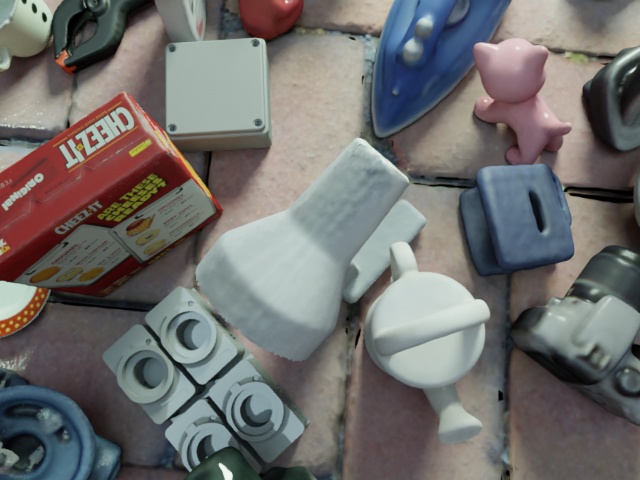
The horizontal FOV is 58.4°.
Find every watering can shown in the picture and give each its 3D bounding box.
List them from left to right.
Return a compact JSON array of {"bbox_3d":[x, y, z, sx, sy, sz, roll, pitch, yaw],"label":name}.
[{"bbox_3d":[0.097,0.086,0.506,0.101,0.194,0.173,-38,81,-4],"label":"watering can"}]

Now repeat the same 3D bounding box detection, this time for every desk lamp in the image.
[{"bbox_3d":[0.005,0.002,0.513,0.118,0.213,0.203,42,84,8],"label":"desk lamp"}]

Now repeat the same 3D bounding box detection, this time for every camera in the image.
[{"bbox_3d":[0.283,0.083,0.548,0.143,0.101,0.137,36,83,7],"label":"camera"}]

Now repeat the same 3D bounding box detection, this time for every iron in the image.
[{"bbox_3d":[0.125,-0.236,0.587,0.118,0.141,0.258,27,82,6],"label":"iron"}]

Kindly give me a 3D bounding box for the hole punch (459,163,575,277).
[{"bbox_3d":[0.202,-0.024,0.574,0.101,0.091,0.108,-12,80,0],"label":"hole punch"}]

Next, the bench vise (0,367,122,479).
[{"bbox_3d":[-0.299,0.180,0.488,0.207,0.220,0.121,9,81,4],"label":"bench vise"}]

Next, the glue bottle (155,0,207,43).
[{"bbox_3d":[-0.153,-0.267,0.584,0.037,0.173,0.078,-1,80,2],"label":"glue bottle"}]

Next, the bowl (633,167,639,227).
[{"bbox_3d":[0.389,-0.037,0.579,0.167,0.075,0.167,0,80,2],"label":"bowl"}]

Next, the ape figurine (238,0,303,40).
[{"bbox_3d":[-0.061,-0.269,0.623,0.077,0.092,0.076,35,83,7],"label":"ape figurine"}]

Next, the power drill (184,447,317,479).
[{"bbox_3d":[-0.019,0.268,0.471,0.075,0.208,0.229,-40,81,-5],"label":"power drill"}]

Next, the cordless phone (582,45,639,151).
[{"bbox_3d":[0.351,-0.171,0.547,0.147,0.185,0.094,-30,80,-3],"label":"cordless phone"}]

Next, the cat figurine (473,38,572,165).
[{"bbox_3d":[0.207,-0.148,0.581,0.067,0.118,0.128,-35,81,-4],"label":"cat figurine"}]
